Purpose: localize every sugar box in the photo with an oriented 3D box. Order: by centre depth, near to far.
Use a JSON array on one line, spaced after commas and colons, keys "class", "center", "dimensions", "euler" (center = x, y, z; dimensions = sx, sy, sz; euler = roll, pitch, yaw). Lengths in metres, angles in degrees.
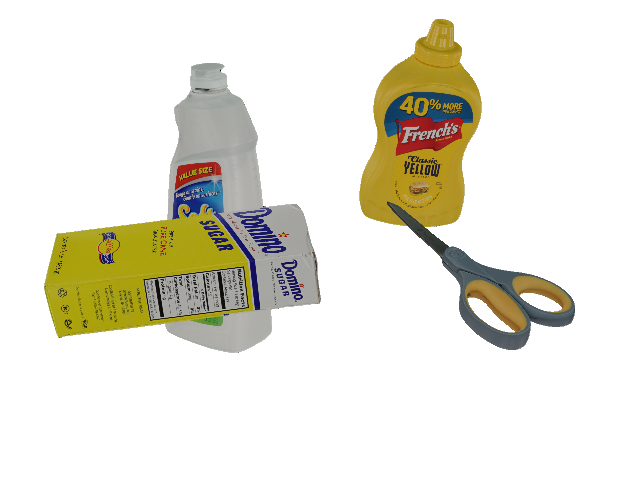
[{"class": "sugar box", "center": [-0.093, 0.018, 0.729], "dimensions": [0.176, 0.048, 0.093], "euler": [-10, 24, -4]}]

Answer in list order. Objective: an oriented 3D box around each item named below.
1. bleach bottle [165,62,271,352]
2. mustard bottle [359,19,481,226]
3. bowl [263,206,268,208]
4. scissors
[{"class": "bleach bottle", "center": [-0.097, -0.031, 0.941], "dimensions": [0.103, 0.251, 0.067], "euler": [14, 27, 35]}, {"class": "mustard bottle", "center": [0.094, -0.106, 0.964], "dimensions": [0.096, 0.192, 0.058], "euler": [5, 31, -5]}, {"class": "bowl", "center": [-0.099, 0.011, 1.315], "dimensions": [0.162, 0.055, 0.162], "euler": [3, 26, -2]}, {"class": "scissors", "center": [0.126, 0.018, 0.835], "dimensions": [0.096, 0.016, 0.202], "euler": [-3, 33, -15]}]
